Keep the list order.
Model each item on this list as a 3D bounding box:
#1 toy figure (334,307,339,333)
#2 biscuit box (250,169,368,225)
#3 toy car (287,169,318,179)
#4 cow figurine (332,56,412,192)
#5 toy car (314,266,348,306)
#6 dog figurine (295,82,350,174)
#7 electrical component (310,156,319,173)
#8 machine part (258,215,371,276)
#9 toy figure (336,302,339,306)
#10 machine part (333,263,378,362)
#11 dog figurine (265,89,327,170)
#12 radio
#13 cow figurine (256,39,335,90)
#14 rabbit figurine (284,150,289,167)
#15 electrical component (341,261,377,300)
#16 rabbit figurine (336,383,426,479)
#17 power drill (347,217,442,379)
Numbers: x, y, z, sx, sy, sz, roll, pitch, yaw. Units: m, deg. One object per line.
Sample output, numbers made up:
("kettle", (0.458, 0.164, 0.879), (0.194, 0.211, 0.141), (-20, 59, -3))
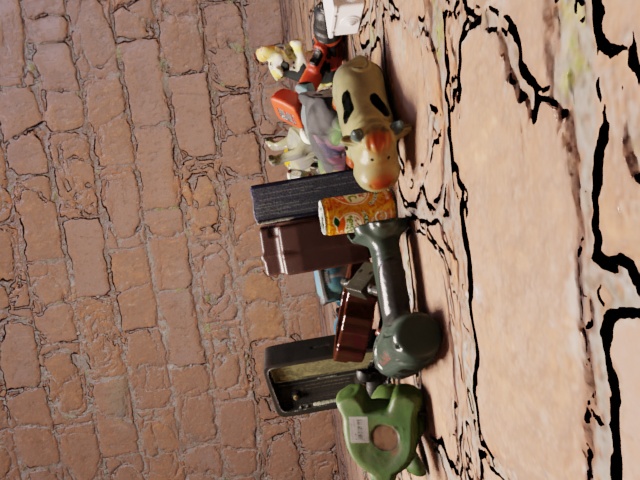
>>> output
("toy figure", (0.073, 0.224, 1.175), (0.089, 0.082, 0.180), (-76, -24, -72))
("biscuit box", (-0.005, -0.071, 0.849), (0.059, 0.203, 0.062), (-128, 29, -85))
("toy car", (0.009, -0.077, 1.052), (0.201, 0.074, 0.056), (45, -110, -45))
("cow figurine", (0.062, -0.148, 0.679), (0.127, 0.086, 0.195), (77, -177, -64))
("toy car", (0.046, 0.071, 1.084), (0.161, 0.103, 0.109), (18, -117, -78))
("dog figurine", (0.033, -0.152, 0.895), (0.192, 0.108, 0.219), (-112, 10, -61))
("electrical component", (0.025, -0.137, 1.094), (0.078, 0.102, 0.045), (-61, -26, -50))
("machine part", (-0.002, -0.003, 0.921), (0.201, 0.201, 0.087), (-135, 34, -84))
("toy figure", (0.061, 0.081, 1.230), (0.064, 0.058, 0.154), (-119, 26, -63))
("machine part", (0.063, 0.126, 0.940), (0.179, 0.056, 0.179), (5, -83, -89))
("dog figurine", (-0.001, -0.212, 1.160), (0.172, 0.190, 0.121), (34, -153, -44))
("radio", (0.013, 0.256, 1.035), (0.073, 0.230, 0.131), (-97, -2, -65))
("cow figurine", (-0.042, -0.350, 1.080), (0.068, 0.167, 0.098), (-133, 37, -74))
("rabbit figurine", (-0.014, -0.254, 1.289), (0.162, 0.122, 0.173), (180, 101, -83))
("electrical component", (0.074, 0.060, 0.838), (0.094, 0.063, 0.021), (7, 143, 54))
("rabbit figurine", (0.109, 0.274, 0.793), (0.170, 0.121, 0.159), (-2, -102, -76))
("power drill", (0.089, 0.081, 0.717), (0.232, 0.086, 0.207), (112, 154, -78))
